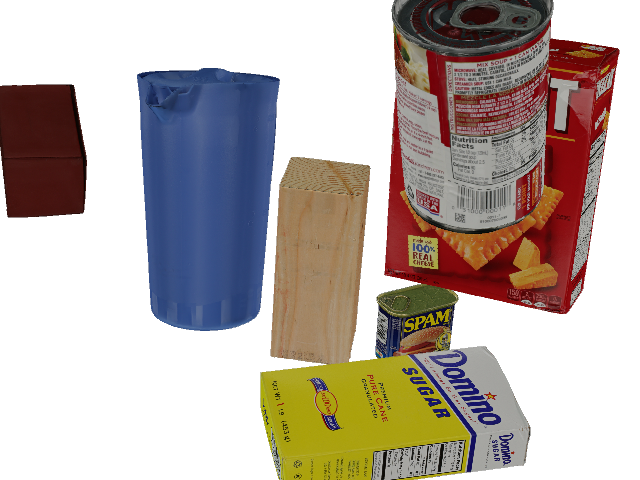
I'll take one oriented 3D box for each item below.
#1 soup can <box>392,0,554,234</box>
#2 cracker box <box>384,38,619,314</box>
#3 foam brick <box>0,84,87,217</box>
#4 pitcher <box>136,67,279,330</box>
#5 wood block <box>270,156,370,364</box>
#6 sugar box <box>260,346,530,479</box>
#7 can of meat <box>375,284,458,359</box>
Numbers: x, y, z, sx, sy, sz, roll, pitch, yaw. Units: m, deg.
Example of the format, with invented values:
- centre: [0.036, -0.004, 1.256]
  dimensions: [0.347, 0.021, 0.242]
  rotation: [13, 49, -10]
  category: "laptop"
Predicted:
- centre: [0.069, -0.061, 0.483]
  dimensions: [0.068, 0.102, 0.068]
  rotation: [-5, 42, 4]
  category: "soup can"
- centre: [0.143, -0.059, 0.878]
  dimensions: [0.164, 0.214, 0.072]
  rotation: [13, 27, 23]
  category: "cracker box"
- centre: [-0.186, -0.060, 0.709]
  dimensions: [0.051, 0.053, 0.078]
  rotation: [-4, 46, -18]
  category: "foam brick"
- centre: [-0.103, -0.045, 1.033]
  dimensions: [0.149, 0.243, 0.145]
  rotation: [-2, 15, -16]
  category: "pitcher"
- centre: [-0.001, 0.023, 1.173]
  dimensions: [0.090, 0.206, 0.090]
  rotation: [7, 25, 5]
  category: "wood block"
- centre: [0.050, 0.126, 0.763]
  dimensions: [0.176, 0.048, 0.093]
  rotation: [-8, 36, -9]
  category: "sugar box"
- centre: [0.119, 0.108, 1.340]
  dimensions: [0.101, 0.084, 0.058]
  rotation: [-12, 30, -27]
  category: "can of meat"
